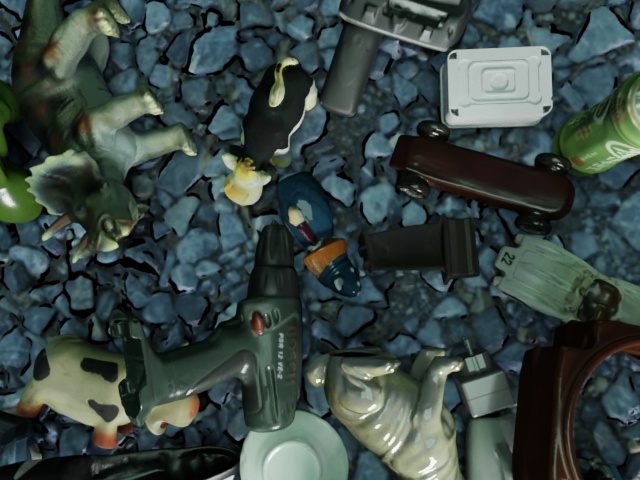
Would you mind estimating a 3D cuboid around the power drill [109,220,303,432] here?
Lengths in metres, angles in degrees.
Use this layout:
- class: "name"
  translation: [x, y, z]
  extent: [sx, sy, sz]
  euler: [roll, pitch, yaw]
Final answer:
- class: "power drill"
  translation: [-0.110, 0.096, 0.571]
  extent: [0.207, 0.086, 0.232]
  euler: [-3, 84, -41]

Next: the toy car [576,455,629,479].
- class: "toy car"
  translation: [0.306, 0.307, 0.568]
  extent: [0.103, 0.109, 0.161]
  euler: [2, 76, -18]

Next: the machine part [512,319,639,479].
- class: "machine part"
  translation: [0.293, 0.183, 0.496]
  extent: [0.201, 0.087, 0.201]
  euler: [13, 75, -2]

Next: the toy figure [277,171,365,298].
- class: "toy figure"
  translation: [0.001, -0.003, 0.613]
  extent: [0.064, 0.058, 0.154]
  euler: [-21, 84, -27]

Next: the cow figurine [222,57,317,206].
- class: "cow figurine"
  translation: [-0.060, -0.117, 0.604]
  extent: [0.068, 0.098, 0.167]
  euler: [23, 89, -2]

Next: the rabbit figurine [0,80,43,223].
- class: "rabbit figurine"
  translation: [-0.381, -0.097, 0.612]
  extent: [0.121, 0.159, 0.170]
  euler: [-35, 101, -8]

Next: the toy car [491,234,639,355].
- class: "toy car"
  translation: [0.288, 0.062, 0.593]
  extent: [0.202, 0.056, 0.073]
  euler: [27, 90, 4]

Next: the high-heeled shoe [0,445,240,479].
- class: "high-heeled shoe"
  translation: [-0.208, 0.249, 0.560]
  extent: [0.145, 0.248, 0.086]
  euler: [-42, 43, 22]

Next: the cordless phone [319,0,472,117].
- class: "cordless phone"
  translation: [0.082, -0.222, 0.618]
  extent: [0.147, 0.089, 0.184]
  euler: [20, 100, 4]

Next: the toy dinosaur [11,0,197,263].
- class: "toy dinosaur"
  translation: [-0.282, -0.161, 0.617]
  extent: [0.192, 0.131, 0.405]
  euler: [-29, 80, 2]

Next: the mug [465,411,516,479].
- class: "mug"
  translation: [0.191, 0.241, 0.572]
  extent: [0.081, 0.109, 0.107]
  euler: [-11, 74, 11]

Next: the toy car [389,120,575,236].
- class: "toy car"
  translation: [0.180, -0.070, 0.605]
  extent: [0.202, 0.053, 0.089]
  euler: [17, 84, 12]

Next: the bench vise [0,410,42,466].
- class: "bench vise"
  translation: [-0.390, 0.302, 0.550]
  extent: [0.129, 0.223, 0.240]
  euler: [13, 89, 0]

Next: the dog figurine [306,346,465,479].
- class: "dog figurine"
  translation: [0.072, 0.212, 0.563]
  extent: [0.172, 0.121, 0.190]
  euler: [1, 86, 9]

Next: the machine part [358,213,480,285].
- class: "machine part"
  translation: [0.113, 0.012, 0.617]
  extent: [0.139, 0.039, 0.084]
  euler: [-1, 93, 2]

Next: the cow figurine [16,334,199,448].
- class: "cow figurine"
  translation: [-0.230, 0.163, 0.614]
  extent: [0.195, 0.085, 0.127]
  euler: [18, 95, 5]
